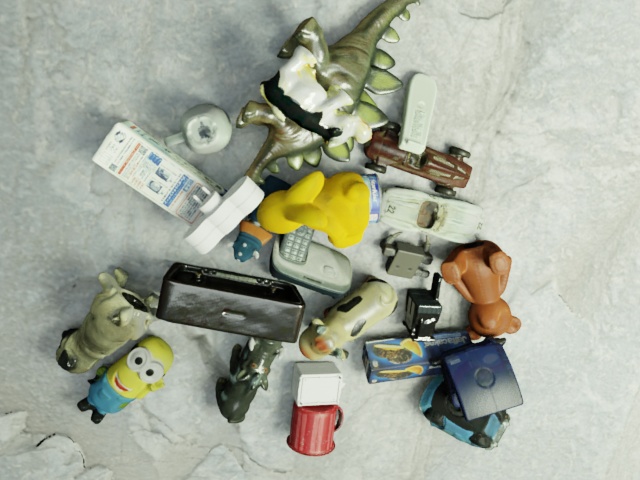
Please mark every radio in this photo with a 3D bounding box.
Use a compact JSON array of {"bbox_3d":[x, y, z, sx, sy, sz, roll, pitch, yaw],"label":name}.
[{"bbox_3d":[-0.146,0.101,0.900,0.230,0.131,0.073,13,100,-11],"label":"radio"}]

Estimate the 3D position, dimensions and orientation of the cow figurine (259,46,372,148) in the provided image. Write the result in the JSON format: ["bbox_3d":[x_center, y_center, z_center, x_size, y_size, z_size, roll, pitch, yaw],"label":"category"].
[{"bbox_3d":[-0.003,-0.186,0.775,0.098,0.068,0.167,-43,107,5],"label":"cow figurine"}]

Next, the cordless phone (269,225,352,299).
[{"bbox_3d":[-0.001,-0.003,0.931,0.146,0.089,0.184,20,81,-12],"label":"cordless phone"}]

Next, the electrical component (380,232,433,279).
[{"bbox_3d":[0.157,0.027,0.973,0.102,0.045,0.078,7,131,-7],"label":"electrical component"}]

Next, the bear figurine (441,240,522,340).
[{"bbox_3d":[0.294,0.104,0.970,0.120,0.132,0.195,-10,101,19],"label":"bear figurine"}]

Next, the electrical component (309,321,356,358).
[{"bbox_3d":[0.017,0.185,1.001,0.094,0.021,0.063,21,100,-13],"label":"electrical component"}]

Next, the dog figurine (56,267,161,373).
[{"bbox_3d":[-0.358,0.157,0.870,0.121,0.172,0.190,40,88,-4],"label":"dog figurine"}]

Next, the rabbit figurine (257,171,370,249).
[{"bbox_3d":[-0.012,-0.044,0.837,0.173,0.162,0.121,-5,88,-5],"label":"rabbit figurine"}]

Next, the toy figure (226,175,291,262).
[{"bbox_3d":[-0.099,-0.032,0.903,0.057,0.064,0.154,31,85,-55],"label":"toy figure"}]

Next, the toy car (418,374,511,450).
[{"bbox_3d":[0.277,0.329,1.026,0.162,0.102,0.109,26,73,27],"label":"toy car"}]

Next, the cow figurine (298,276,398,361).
[{"bbox_3d":[0.050,0.139,0.925,0.195,0.127,0.085,-34,89,-9],"label":"cow figurine"}]

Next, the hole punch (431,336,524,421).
[{"bbox_3d":[0.278,0.241,0.932,0.142,0.092,0.115,-16,98,0],"label":"hole punch"}]

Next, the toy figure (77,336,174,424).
[{"bbox_3d":[-0.337,0.238,0.936,0.180,0.089,0.082,-40,120,12],"label":"toy figure"}]

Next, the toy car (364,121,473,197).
[{"bbox_3d":[0.173,-0.137,0.930,0.202,0.053,0.089,18,97,-11],"label":"toy car"}]

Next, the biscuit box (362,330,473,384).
[{"bbox_3d":[0.184,0.217,1.000,0.203,0.059,0.062,-7,140,-6],"label":"biscuit box"}]

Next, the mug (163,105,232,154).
[{"bbox_3d":[-0.192,-0.171,0.841,0.110,0.107,0.080,-13,103,-7],"label":"mug"}]

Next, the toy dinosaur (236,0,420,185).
[{"bbox_3d":[0.021,-0.249,0.859,0.198,0.105,0.471,35,92,-20],"label":"toy dinosaur"}]

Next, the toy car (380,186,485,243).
[{"bbox_3d":[0.198,-0.045,0.952,0.202,0.056,0.073,12,102,-10],"label":"toy car"}]

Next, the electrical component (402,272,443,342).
[{"bbox_3d":[0.189,0.118,0.977,0.048,0.075,0.119,2,112,-9],"label":"electrical component"}]

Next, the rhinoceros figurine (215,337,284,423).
[{"bbox_3d":[-0.128,0.234,0.947,0.073,0.112,0.190,26,107,-11],"label":"rhinoceros figurine"}]
